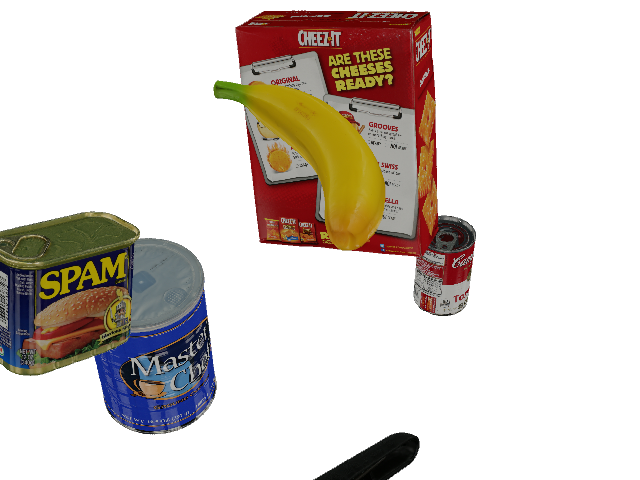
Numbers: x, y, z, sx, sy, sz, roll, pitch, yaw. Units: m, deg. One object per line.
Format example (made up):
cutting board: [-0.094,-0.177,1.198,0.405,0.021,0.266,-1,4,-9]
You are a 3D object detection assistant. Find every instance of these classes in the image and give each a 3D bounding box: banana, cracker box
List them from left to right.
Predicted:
banana: [-0.001,-0.051,0.663,0.069,0.037,0.198,-15,37,-21]
cracker box: [0.020,-0.098,0.974,0.164,0.214,0.072,5,27,20]

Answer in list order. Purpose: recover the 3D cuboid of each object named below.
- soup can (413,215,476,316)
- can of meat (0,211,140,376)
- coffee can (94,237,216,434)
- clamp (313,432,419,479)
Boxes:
soup can: [0.146,0.031,1.269,0.068,0.102,0.068,0,38,0]
can of meat: [-0.174,0.035,0.722,0.058,0.084,0.101,24,28,37]
coffee can: [-0.145,0.083,0.916,0.103,0.140,0.103,-1,43,0]
clamp: [-0.021,0.181,0.676,0.210,0.036,0.164,-2,28,4]
